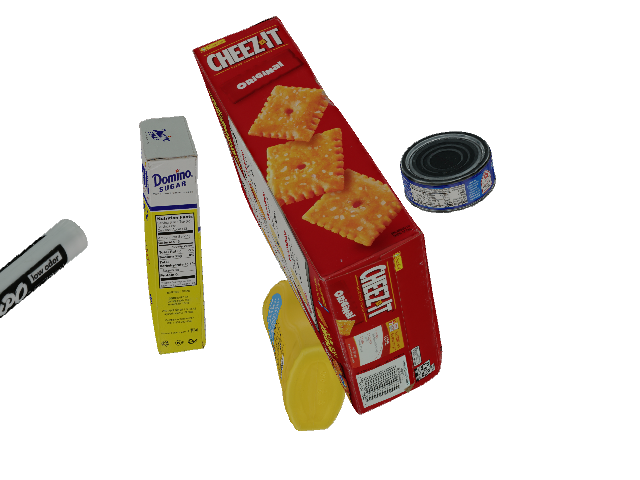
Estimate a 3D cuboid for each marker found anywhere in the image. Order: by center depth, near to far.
[{"bbox_3d":[-0.156,0.030,0.500,0.020,0.020,0.121,0,33,39],"label":"marker"}]

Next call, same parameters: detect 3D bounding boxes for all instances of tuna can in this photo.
[{"bbox_3d":[0.117,-0.065,0.986,0.086,0.034,0.086,-10,37,8],"label":"tuna can"}]

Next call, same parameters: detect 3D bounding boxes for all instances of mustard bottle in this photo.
[{"bbox_3d":[-0.022,0.093,1.044,0.058,0.096,0.192,-4,28,-10],"label":"mustard bottle"}]

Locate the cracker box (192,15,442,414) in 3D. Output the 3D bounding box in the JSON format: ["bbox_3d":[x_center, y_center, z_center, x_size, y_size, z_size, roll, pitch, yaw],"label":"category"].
[{"bbox_3d":[0.000,-0.018,0.701,0.072,0.214,0.164,-24,-37,-7],"label":"cracker box"}]

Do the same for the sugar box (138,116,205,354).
[{"bbox_3d":[-0.123,-0.005,0.883,0.048,0.176,0.093,-7,27,-10],"label":"sugar box"}]
